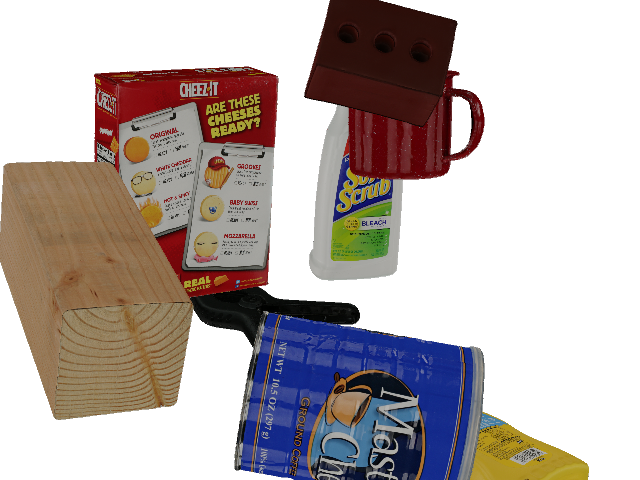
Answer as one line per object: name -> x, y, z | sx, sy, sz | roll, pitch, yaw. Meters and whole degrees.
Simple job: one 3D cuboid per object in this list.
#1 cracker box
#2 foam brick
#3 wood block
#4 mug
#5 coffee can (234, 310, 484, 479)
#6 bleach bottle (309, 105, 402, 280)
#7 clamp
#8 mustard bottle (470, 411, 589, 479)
cracker box -> -0.130, -0.054, 1.021 | 0.163, 0.214, 0.072 | -8, 21, -31
foam brick -> 0.035, -0.109, 0.640 | 0.078, 0.053, 0.051 | 13, -15, -2
wood block -> -0.173, 0.028, 0.789 | 0.090, 0.091, 0.206 | -3, 32, -27
mug -> 0.074, -0.092, 0.844 | 0.117, 0.081, 0.093 | 6, 13, 27
coffee can -> 0.024, 0.106, 0.674 | 0.140, 0.103, 0.103 | 10, 0, 1
bleach bottle -> 0.039, -0.083, 1.155 | 0.102, 0.251, 0.068 | -3, 25, -7
clamp -> -0.081, 0.089, 1.252 | 0.210, 0.036, 0.164 | 14, 23, 27
mustard bottle -> 0.146, 0.198, 0.993 | 0.096, 0.058, 0.192 | -16, 25, -35
